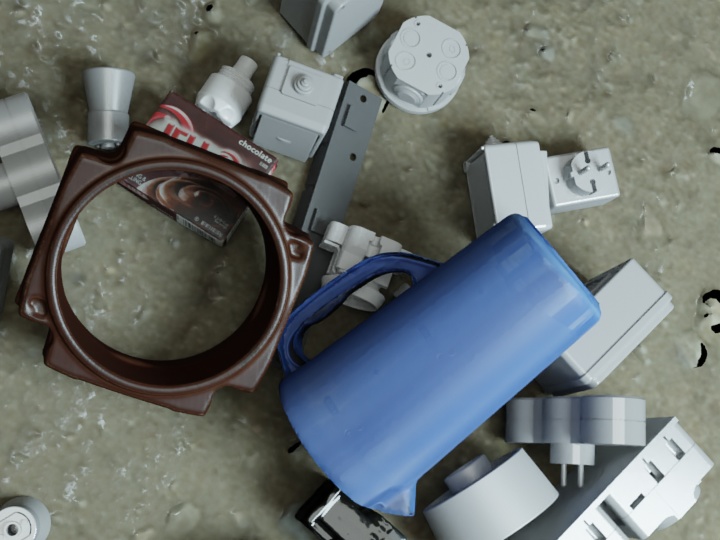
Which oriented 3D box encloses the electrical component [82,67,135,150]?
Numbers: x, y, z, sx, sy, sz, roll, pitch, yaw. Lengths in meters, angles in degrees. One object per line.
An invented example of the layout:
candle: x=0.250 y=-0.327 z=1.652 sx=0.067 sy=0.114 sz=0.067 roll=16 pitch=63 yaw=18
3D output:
electrical component: x=-0.215 y=-0.136 z=0.918 sx=0.044 sy=0.044 sz=0.065 roll=0 pitch=85 yaw=-11

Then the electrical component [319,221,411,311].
electrical component: x=0.000 y=0.000 z=0.927 sx=0.078 sy=0.058 sz=0.057 roll=22 pitch=76 yaw=-10

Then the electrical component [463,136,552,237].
electrical component: x=0.134 y=-0.074 z=0.962 sx=0.061 sy=0.062 sz=0.096 roll=-6 pitch=82 yaw=-12

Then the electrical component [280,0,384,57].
electrical component: x=-0.020 y=-0.244 z=0.935 sx=0.078 sy=0.113 sz=0.057 roll=-41 pitch=87 yaw=-14

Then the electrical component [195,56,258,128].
electrical component: x=-0.113 y=-0.158 z=0.939 sx=0.043 sy=0.043 sz=0.062 roll=32 pitch=76 yaw=-4

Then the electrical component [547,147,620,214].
electrical component: x=0.200 y=-0.084 z=0.968 sx=0.066 sy=0.077 sz=0.047 roll=-10 pitch=83 yaw=-12

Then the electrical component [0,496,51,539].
electrical component: x=-0.267 y=0.200 z=0.839 sx=0.044 sy=0.065 sz=0.044 roll=2 pitch=80 yaw=-10

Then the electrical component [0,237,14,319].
electrical component: x=-0.319 y=0.018 z=0.853 sx=0.062 sy=0.061 sz=0.096 roll=12 pitch=96 yaw=-8

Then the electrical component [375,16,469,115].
electrical component: x=0.056 y=-0.185 z=0.971 sx=0.080 sy=0.051 sz=0.080 roll=2 pitch=80 yaw=-10

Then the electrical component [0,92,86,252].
electrical component: x=-0.286 y=-0.072 z=0.887 sx=0.074 sy=0.052 sz=0.138 roll=-22 pitch=85 yaw=-13

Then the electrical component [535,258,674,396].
electrical component: x=0.200 y=0.052 z=0.930 sx=0.109 sy=0.108 sz=0.056 roll=-42 pitch=88 yaw=-14

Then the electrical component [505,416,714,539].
electrical component: x=0.200 y=0.210 z=0.905 sx=0.186 sy=0.105 sz=0.060 roll=-42 pitch=90 yaw=-14

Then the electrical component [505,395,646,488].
electrical component: x=0.178 y=0.144 z=0.898 sx=0.052 sy=0.138 sz=0.073 roll=10 pitch=77 yaw=-35

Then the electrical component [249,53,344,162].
electrical component: x=-0.056 y=-0.137 z=0.919 sx=0.062 sy=0.096 sz=0.061 roll=19 pitch=78 yaw=-8

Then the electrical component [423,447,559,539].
electrical component: x=0.103 y=0.188 z=0.892 sx=0.108 sy=0.108 sz=0.060 roll=-31 pitch=81 yaw=-14

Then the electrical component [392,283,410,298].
electrical component: x=0.070 y=0.029 z=0.942 sx=0.055 sy=0.048 sz=0.066 roll=-39 pitch=90 yaw=-7
